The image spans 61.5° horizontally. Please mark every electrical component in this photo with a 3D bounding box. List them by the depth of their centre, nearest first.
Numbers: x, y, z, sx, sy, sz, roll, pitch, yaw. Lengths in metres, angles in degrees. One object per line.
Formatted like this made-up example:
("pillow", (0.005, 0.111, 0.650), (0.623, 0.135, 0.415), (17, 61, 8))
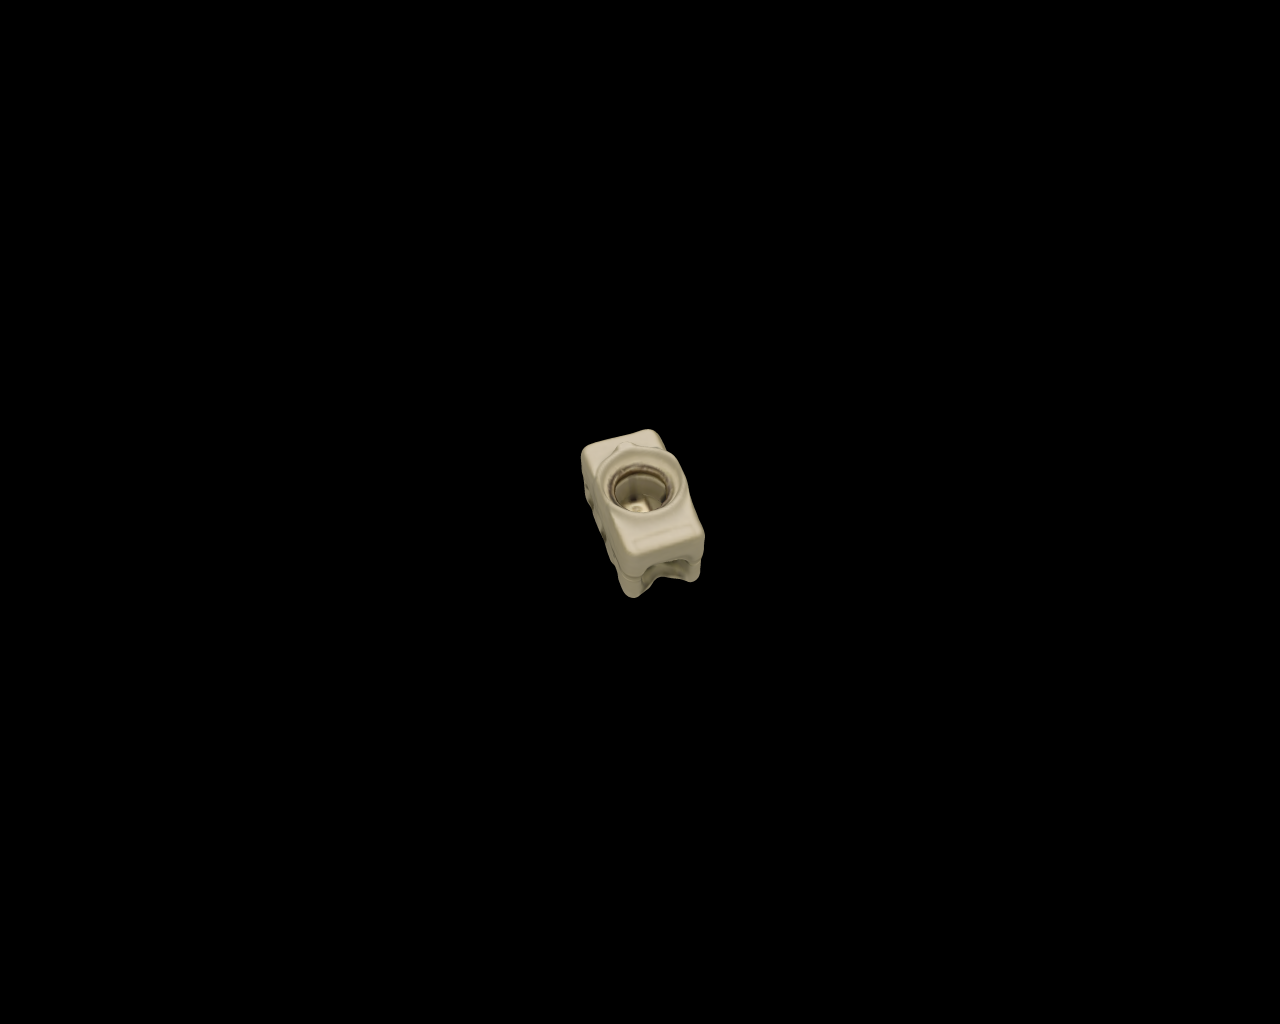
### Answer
("electrical component", (0.001, -0.003, 0.650), (0.050, 0.090, 0.055), (-15, -36, -11))
